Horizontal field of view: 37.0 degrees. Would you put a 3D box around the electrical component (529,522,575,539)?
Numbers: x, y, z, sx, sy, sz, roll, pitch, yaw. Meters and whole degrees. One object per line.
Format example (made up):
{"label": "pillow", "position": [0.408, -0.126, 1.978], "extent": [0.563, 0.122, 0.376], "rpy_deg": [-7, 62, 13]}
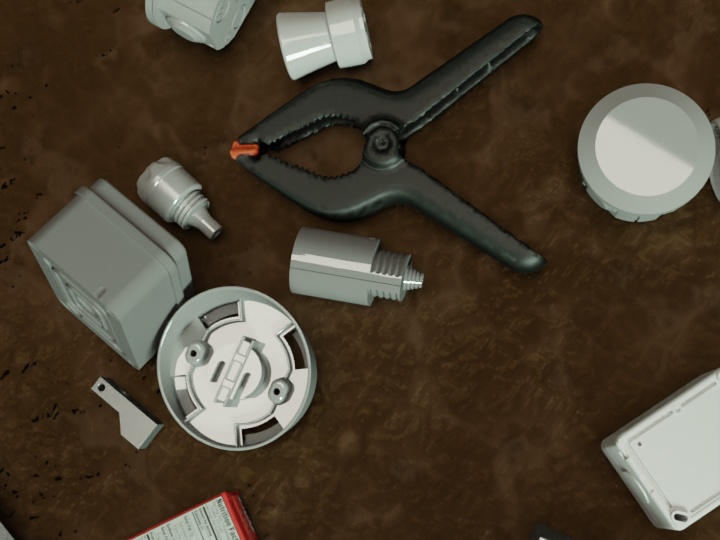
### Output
{"label": "electrical component", "position": [0.157, 0.208, 0.607], "extent": [0.150, 0.089, 0.061], "rpy_deg": [24, 86, 10]}

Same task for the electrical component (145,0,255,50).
{"label": "electrical component", "position": [-0.101, -0.188, 0.704], "extent": [0.051, 0.080, 0.080], "rpy_deg": [28, 87, 5]}

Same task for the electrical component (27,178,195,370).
{"label": "electrical component", "position": [-0.148, 0.004, 0.664], "extent": [0.078, 0.113, 0.057], "rpy_deg": [39, 70, 11]}

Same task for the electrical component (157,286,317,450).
{"label": "electrical component", "position": [-0.075, 0.063, 0.673], "extent": [0.099, 0.064, 0.099], "rpy_deg": [-1, 82, 8]}

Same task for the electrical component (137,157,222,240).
{"label": "electrical component", "position": [-0.116, -0.044, 0.709], "extent": [0.061, 0.035, 0.035], "rpy_deg": [42, 90, 9]}

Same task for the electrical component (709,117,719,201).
{"label": "electrical component", "position": [0.245, -0.069, 0.650], "extent": [0.057, 0.058, 0.078], "rpy_deg": [-9, 81, 4]}

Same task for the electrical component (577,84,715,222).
{"label": "electrical component", "position": [0.174, -0.070, 0.662], "extent": [0.080, 0.051, 0.080], "rpy_deg": [-1, 82, 8]}

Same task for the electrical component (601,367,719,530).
{"label": "electrical component", "position": [0.200, 0.102, 0.634], "extent": [0.096, 0.061, 0.061], "rpy_deg": [-32, 79, -5]}

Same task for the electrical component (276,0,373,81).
{"label": "electrical component", "position": [-0.023, -0.152, 0.705], "extent": [0.055, 0.045, 0.045], "rpy_deg": [-12, 81, 6]}

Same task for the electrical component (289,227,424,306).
{"label": "electrical component", "position": [0.000, 0.000, 0.681], "extent": [0.081, 0.043, 0.043], "rpy_deg": [9, 84, 9]}
